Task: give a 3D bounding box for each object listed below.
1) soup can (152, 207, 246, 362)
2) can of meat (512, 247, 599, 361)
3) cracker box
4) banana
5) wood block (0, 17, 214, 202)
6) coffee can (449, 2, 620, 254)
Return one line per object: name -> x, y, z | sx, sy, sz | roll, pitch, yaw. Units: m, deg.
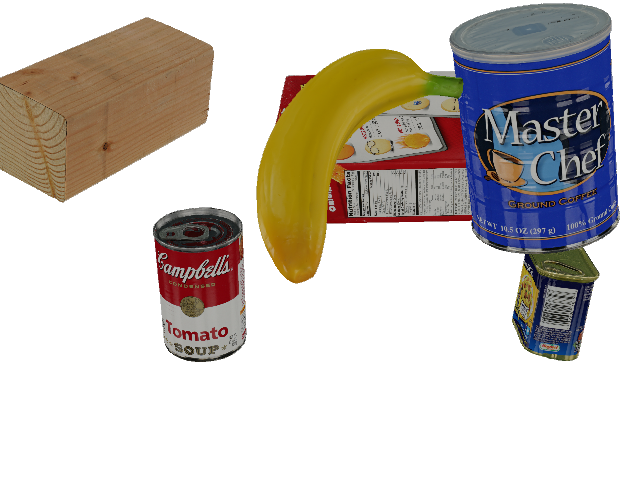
soup can -> -0.093, 0.034, 0.829 | 0.068, 0.102, 0.068 | 0, 28, 0
can of meat -> 0.215, 0.053, 0.989 | 0.057, 0.084, 0.102 | 7, 18, -1
cracker box -> 0.069, -0.084, 0.949 | 0.214, 0.072, 0.164 | -1, 36, 6
banana -> 0.010, -0.054, 0.561 | 0.070, 0.037, 0.197 | 22, 46, 19
wood block -> -0.201, -0.129, 1.009 | 0.090, 0.091, 0.205 | 27, 38, 21
coffee can -> 0.145, -0.076, 0.717 | 0.103, 0.140, 0.103 | -9, 26, 4
